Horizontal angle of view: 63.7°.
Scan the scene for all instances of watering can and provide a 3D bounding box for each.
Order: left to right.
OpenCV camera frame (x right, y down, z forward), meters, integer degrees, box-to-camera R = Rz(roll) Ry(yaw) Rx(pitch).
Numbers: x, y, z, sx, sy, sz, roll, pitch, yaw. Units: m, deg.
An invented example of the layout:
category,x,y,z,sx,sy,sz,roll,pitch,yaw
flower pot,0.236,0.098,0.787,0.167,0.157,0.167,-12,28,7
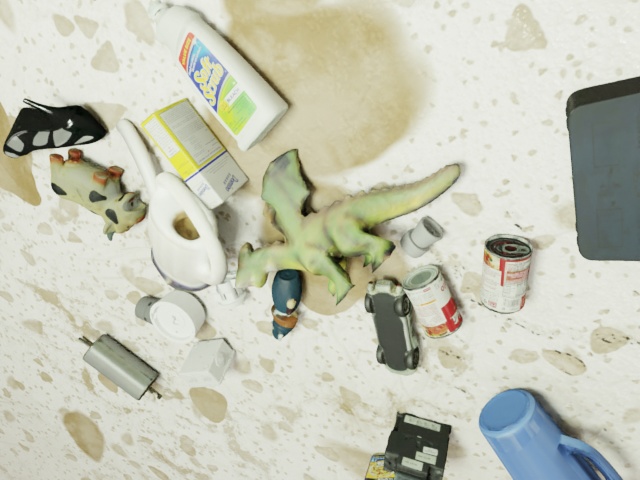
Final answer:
category,x,y,z,sx,sy,sz,roll,pitch,yaw
watering can,-0.267,-0.044,0.927,0.105,0.352,0.219,-26,-26,-31

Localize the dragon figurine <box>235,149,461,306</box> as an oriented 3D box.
category,x,y,z,sx,sy,sz,roll,pitch,yaw
dragon figurine,0.003,-0.042,0.830,0.243,0.405,0.123,43,23,4
